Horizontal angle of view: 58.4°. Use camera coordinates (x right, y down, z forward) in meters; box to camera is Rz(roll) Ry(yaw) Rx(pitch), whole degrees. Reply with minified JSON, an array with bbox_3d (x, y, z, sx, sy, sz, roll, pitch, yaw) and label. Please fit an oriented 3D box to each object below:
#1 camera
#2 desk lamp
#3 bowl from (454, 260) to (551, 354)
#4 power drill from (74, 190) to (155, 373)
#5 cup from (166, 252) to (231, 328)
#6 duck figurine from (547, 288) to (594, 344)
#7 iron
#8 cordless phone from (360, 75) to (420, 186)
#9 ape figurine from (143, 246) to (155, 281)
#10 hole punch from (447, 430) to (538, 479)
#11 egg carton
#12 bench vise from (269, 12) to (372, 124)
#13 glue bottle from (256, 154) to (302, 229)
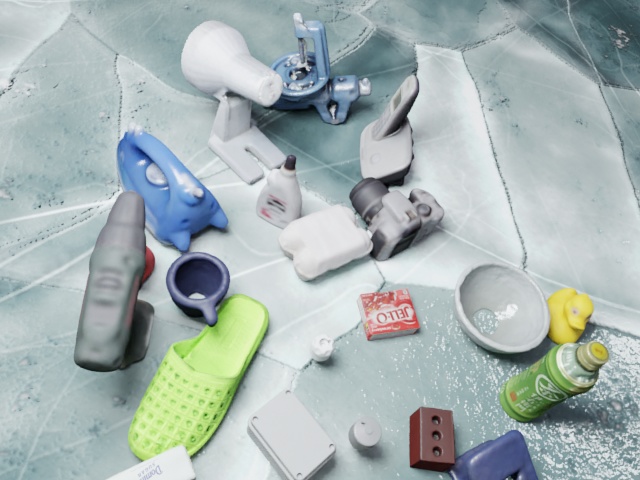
[{"bbox_3d":[0.129,-0.058,1.019,0.143,0.101,0.136,-28,68,-27],"label":"camera"},{"bbox_3d":[-0.141,-0.245,1.003,0.203,0.213,0.118,44,59,15],"label":"desk lamp"},{"bbox_3d":[0.292,0.122,0.962,0.167,0.074,0.167,6,57,-10],"label":"bowl"},{"bbox_3d":[-0.270,0.078,0.772,0.076,0.208,0.229,7,57,-9],"label":"power drill"},{"bbox_3d":[-0.178,0.089,0.856,0.092,0.095,0.117,-16,63,-22],"label":"cup"},{"bbox_3d":[0.438,0.122,0.991,0.077,0.086,0.104,20,56,0],"label":"duck figurine"},{"bbox_3d":[-0.262,-0.112,0.933,0.119,0.141,0.258,-35,72,-29],"label":"iron"},{"bbox_3d":[0.138,-0.201,1.060,0.094,0.185,0.147,5,58,-10],"label":"cordless phone"},{"bbox_3d":[-0.290,0.026,0.870,0.076,0.092,0.077,-12,62,-20],"label":"ape figurine"},{"bbox_3d":[0.255,0.335,0.809,0.109,0.091,0.101,-21,65,-24],"label":"hole punch"},{"bbox_3d":[0.009,0.003,0.970,0.151,0.069,0.107,-23,66,-25],"label":"egg carton"},{"bbox_3d":[-0.002,-0.332,1.087,0.208,0.219,0.121,-8,61,-18],"label":"bench vise"},{"bbox_3d":[-0.061,-0.084,0.946,0.078,0.173,0.037,24,56,2],"label":"glue bottle"}]
